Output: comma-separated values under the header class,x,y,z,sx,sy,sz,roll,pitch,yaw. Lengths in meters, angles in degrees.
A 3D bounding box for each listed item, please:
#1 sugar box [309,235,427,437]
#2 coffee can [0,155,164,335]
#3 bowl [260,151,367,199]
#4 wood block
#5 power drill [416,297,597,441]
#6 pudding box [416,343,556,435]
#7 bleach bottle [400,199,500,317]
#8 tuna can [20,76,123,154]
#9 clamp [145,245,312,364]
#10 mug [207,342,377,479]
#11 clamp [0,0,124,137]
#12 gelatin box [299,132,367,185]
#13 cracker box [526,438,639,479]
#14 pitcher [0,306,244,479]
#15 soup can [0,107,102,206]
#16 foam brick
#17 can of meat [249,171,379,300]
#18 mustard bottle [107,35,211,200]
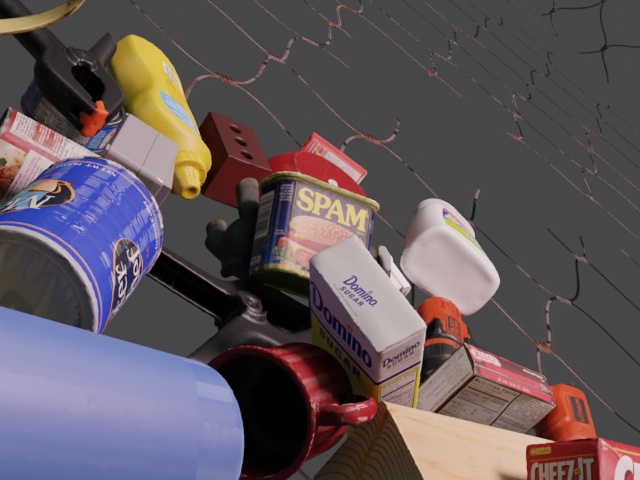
class,x,y,z,sx,sy,sz,roll,pitch,yaw
sugar box,0.031,0.086,0.778,0.048,0.176,0.093,-27,56,-15
coffee can,-0.170,0.015,0.689,0.103,0.103,0.140,36,23,-6
bowl,-0.003,-0.040,1.085,0.162,0.055,0.162,31,25,-16
wood block,0.110,0.194,0.776,0.205,0.091,0.090,19,30,-37
power drill,0.166,0.143,0.989,0.187,0.057,0.184,34,24,-10
pudding box,0.117,0.140,0.855,0.090,0.114,0.039,25,30,-28
bleach bottle,0.133,-0.001,1.170,0.102,0.068,0.251,41,13,-10
tuna can,-0.218,-0.117,0.945,0.086,0.034,0.086,31,25,-16
clamp,-0.071,0.054,0.839,0.209,0.036,0.165,11,34,-50
mug,-0.017,0.113,0.724,0.081,0.117,0.093,-4,88,-64
clamp,-0.206,-0.148,0.924,0.120,0.039,0.171,4,43,-43
gelatin box,0.012,-0.085,1.184,0.073,0.030,0.089,37,0,-4
cracker box,0.218,0.253,0.720,0.163,0.072,0.213,19,65,-36
pitcher,-0.158,0.106,0.532,0.242,0.149,0.145,19,15,-43
soup can,-0.202,-0.045,0.795,0.102,0.069,0.068,29,25,-21
foam brick,-0.090,-0.077,1.032,0.052,0.051,0.078,19,30,-36
can of meat,-0.006,0.001,0.878,0.102,0.058,0.084,19,68,-29
mustard bottle,-0.143,-0.104,0.986,0.096,0.058,0.192,55,6,-47
